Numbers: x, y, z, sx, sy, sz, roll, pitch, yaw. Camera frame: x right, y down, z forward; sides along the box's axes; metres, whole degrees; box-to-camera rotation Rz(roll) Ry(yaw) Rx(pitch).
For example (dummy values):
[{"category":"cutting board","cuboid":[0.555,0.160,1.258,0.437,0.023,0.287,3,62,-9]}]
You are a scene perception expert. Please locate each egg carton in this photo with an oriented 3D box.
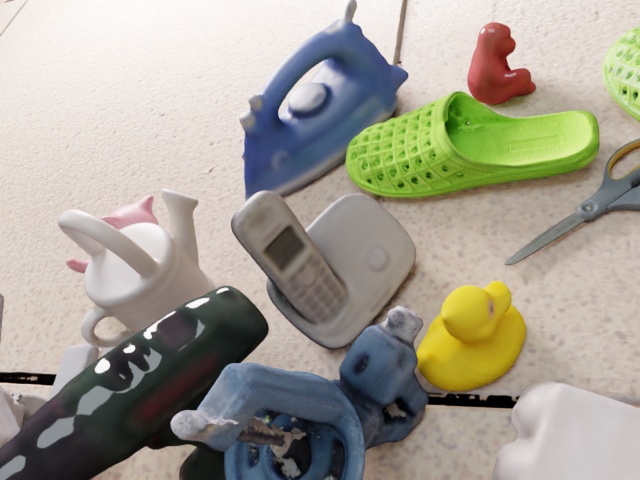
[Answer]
[{"category":"egg carton","cuboid":[0.201,0.166,0.396,0.149,0.070,0.107,14,62,31]}]

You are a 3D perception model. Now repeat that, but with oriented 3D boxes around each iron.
[{"category":"iron","cuboid":[-0.019,-0.166,0.695,0.258,0.142,0.118,-43,50,-11]}]

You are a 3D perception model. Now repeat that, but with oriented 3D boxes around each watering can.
[{"category":"watering can","cuboid":[-0.186,0.025,0.590,0.100,0.195,0.173,-3,54,22]}]

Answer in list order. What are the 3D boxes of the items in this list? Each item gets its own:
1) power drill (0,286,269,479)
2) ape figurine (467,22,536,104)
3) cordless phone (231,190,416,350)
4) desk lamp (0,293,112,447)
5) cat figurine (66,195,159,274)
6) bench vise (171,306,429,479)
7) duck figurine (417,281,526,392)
[{"category":"power drill","cuboid":[-0.118,0.152,0.454,0.230,0.209,0.075,-46,51,-13]},{"category":"ape figurine","cuboid":[0.205,-0.209,0.662,0.076,0.092,0.078,-12,51,15]},{"category":"cordless phone","cuboid":[0.005,0.002,0.529,0.093,0.185,0.148,28,70,37]},{"category":"desk lamp","cuboid":[-0.289,0.148,0.529,0.117,0.214,0.203,-10,52,17]},{"category":"cat figurine","cuboid":[-0.233,0.009,0.673,0.128,0.118,0.067,-31,49,0]},{"category":"bench vise","cuboid":[-0.012,0.119,0.425,0.121,0.220,0.207,11,60,30]},{"category":"duck figurine","cuboid":[0.124,0.075,0.487,0.104,0.086,0.077,-35,49,-4]}]
